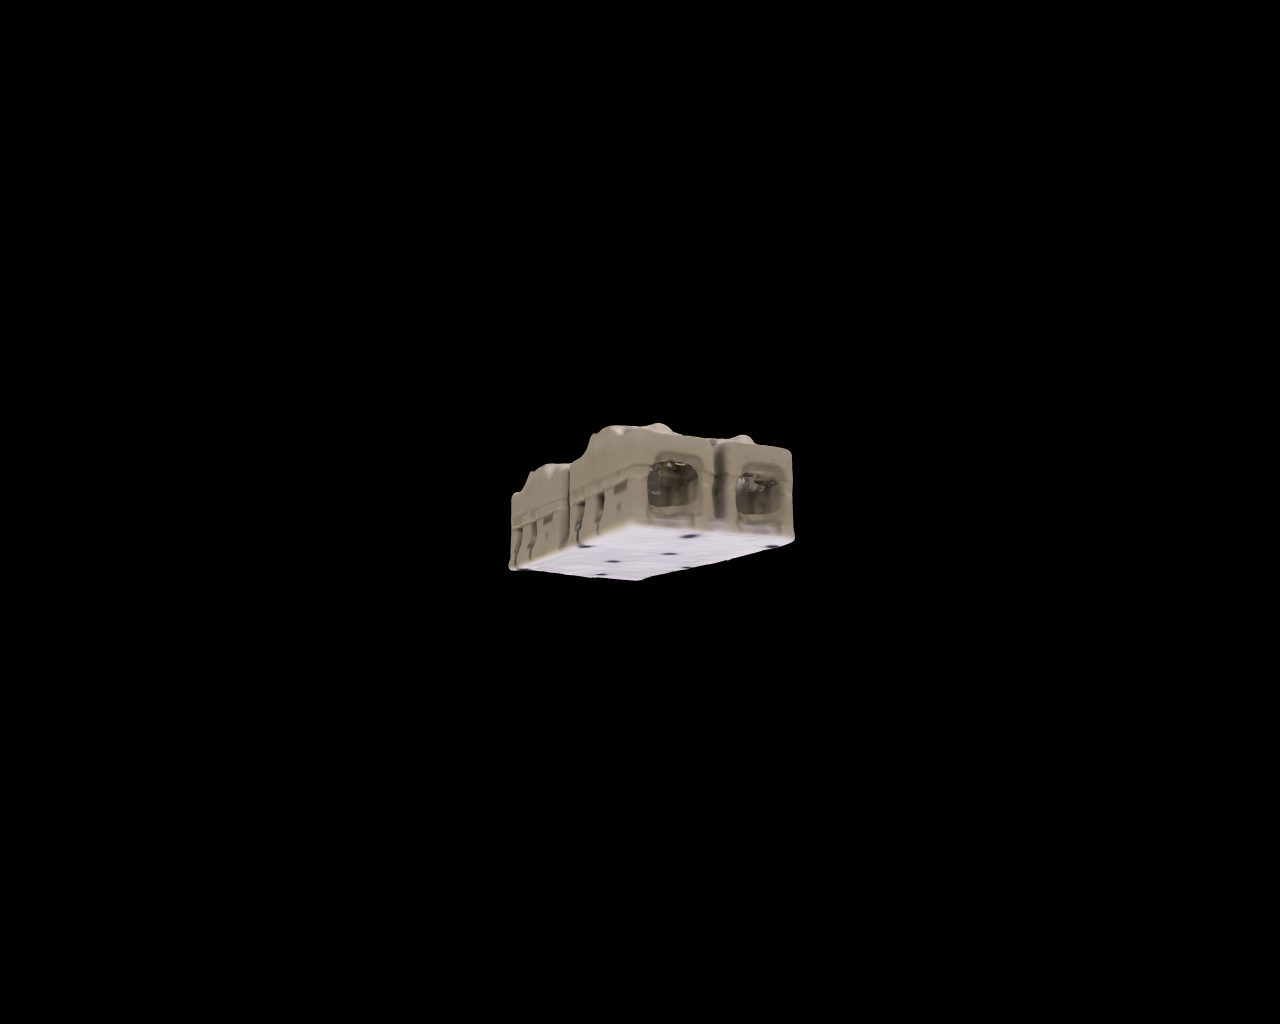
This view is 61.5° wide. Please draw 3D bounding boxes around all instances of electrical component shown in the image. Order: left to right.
[{"bbox_3d":[0.001,-0.003,0.650,0.105,0.060,0.186,6,-13,-27],"label":"electrical component"}]
